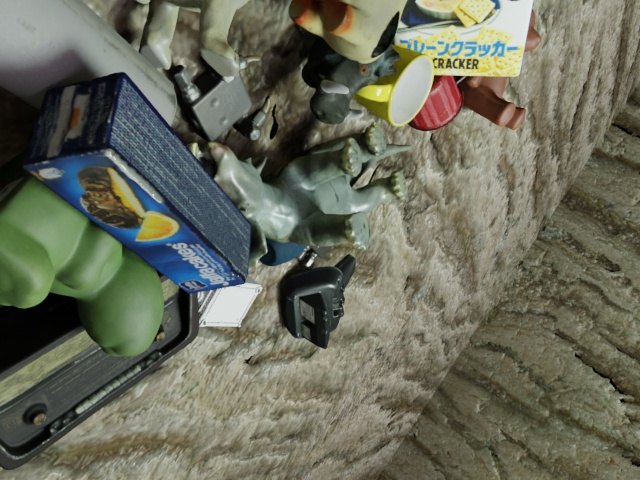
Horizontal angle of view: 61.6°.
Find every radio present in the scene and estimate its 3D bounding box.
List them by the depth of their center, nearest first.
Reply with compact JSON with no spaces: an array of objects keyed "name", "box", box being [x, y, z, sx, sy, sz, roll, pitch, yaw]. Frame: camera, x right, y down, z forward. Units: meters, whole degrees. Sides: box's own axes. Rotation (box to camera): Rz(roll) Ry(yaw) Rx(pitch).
[{"name":"radio","box":[-0.227,0.100,0.516,0.229,0.073,0.131,-34,145,-35]}]

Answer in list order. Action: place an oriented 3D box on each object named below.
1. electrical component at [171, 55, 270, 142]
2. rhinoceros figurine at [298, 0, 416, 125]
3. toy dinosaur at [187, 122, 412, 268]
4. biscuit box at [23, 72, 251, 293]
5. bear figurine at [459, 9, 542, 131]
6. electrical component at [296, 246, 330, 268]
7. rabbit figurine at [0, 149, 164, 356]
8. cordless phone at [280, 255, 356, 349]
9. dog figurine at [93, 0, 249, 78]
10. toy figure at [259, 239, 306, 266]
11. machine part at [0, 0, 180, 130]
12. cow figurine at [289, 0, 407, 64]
[{"name":"electrical component","box":[-0.090,-0.135,0.513,0.078,0.045,0.102,-45,151,-23]},{"name":"rhinoceros figurine","box":[0.041,-0.211,0.572,0.190,0.112,0.073,-61,155,-7]},{"name":"toy dinosaur","box":[-0.014,-0.056,0.634,0.405,0.192,0.131,-27,108,-65]},{"name":"biscuit box","box":[-0.115,-0.026,0.394,0.202,0.059,0.063,58,27,-58]},{"name":"bear figurine","box":[0.320,-0.301,0.907,0.120,0.132,0.195,-6,131,-58]},{"name":"electrical component","box":[-0.002,-0.002,0.823,0.094,0.021,0.063,-51,152,-8]},{"name":"rabbit figurine","box":[-0.191,0.016,0.425,0.170,0.121,0.159,56,33,-36]},{"name":"cordless phone","box":[0.017,0.073,0.896,0.184,0.089,0.146,-50,153,-35]},{"name":"dog figurine","box":[-0.081,-0.238,0.382,0.190,0.121,0.172,-64,158,-17]},{"name":"toy figure","box":[-0.024,-0.016,0.734,0.154,0.064,0.057,-34,108,-44]},{"name":"machine part","box":[-0.175,-0.122,0.357,0.079,0.079,0.243,-55,154,-1]},{"name":"cow figurine","box":[0.064,-0.255,0.483,0.127,0.086,0.194,16,99,-55]}]
